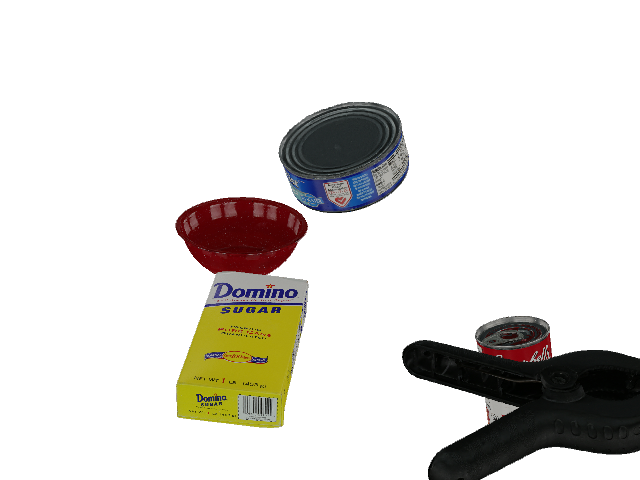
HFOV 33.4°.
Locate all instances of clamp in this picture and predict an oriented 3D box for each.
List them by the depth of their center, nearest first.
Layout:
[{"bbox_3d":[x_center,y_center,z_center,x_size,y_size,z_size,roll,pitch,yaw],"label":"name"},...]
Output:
[{"bbox_3d":[0.131,0.100,0.612,0.171,0.039,0.120,-1,36,7],"label":"clamp"}]

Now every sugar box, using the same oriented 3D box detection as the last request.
[{"bbox_3d":[-0.067,0.094,0.971,0.093,0.048,0.176,6,34,3],"label":"sugar box"}]

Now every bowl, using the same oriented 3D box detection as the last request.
[{"bbox_3d":[-0.098,0.003,1.316,0.162,0.055,0.162,2,26,-1],"label":"bowl"}]

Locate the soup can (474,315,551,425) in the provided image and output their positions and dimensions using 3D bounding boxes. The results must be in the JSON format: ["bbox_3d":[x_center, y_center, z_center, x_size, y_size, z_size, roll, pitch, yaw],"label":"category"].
[{"bbox_3d":[0.183,0.130,0.990,0.068,0.102,0.068,-10,17,3],"label":"soup can"}]

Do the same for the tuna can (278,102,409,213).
[{"bbox_3d":[0.017,-0.057,0.731,0.086,0.034,0.086,-12,38,9],"label":"tuna can"}]
